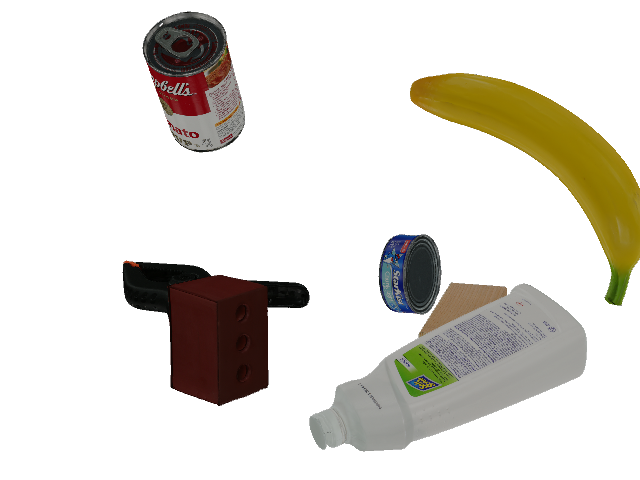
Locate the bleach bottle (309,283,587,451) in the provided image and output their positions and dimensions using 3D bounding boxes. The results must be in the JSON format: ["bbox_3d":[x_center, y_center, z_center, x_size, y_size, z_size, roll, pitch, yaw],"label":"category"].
[{"bbox_3d":[0.103,0.117,0.923,0.250,0.068,0.103,-18,32,-22],"label":"bleach bottle"}]

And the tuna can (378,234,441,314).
[{"bbox_3d":[0.096,0.036,1.148,0.034,0.086,0.086,2,1,32],"label":"tuna can"}]

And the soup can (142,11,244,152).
[{"bbox_3d":[-0.103,-0.130,0.888,0.068,0.068,0.102,0,-33,7],"label":"soup can"}]

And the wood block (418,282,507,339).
[{"bbox_3d":[0.210,0.139,1.552,0.091,0.090,0.205,4,19,18],"label":"wood block"}]

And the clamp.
[{"bbox_3d":[-0.140,0.057,1.080,0.210,0.036,0.164,12,20,36],"label":"clamp"}]

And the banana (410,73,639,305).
[{"bbox_3d":[0.143,-0.052,0.679,0.069,0.198,0.037,-43,-17,6],"label":"banana"}]

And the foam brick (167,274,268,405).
[{"bbox_3d":[-0.072,0.069,0.760,0.051,0.078,0.052,10,17,41],"label":"foam brick"}]
